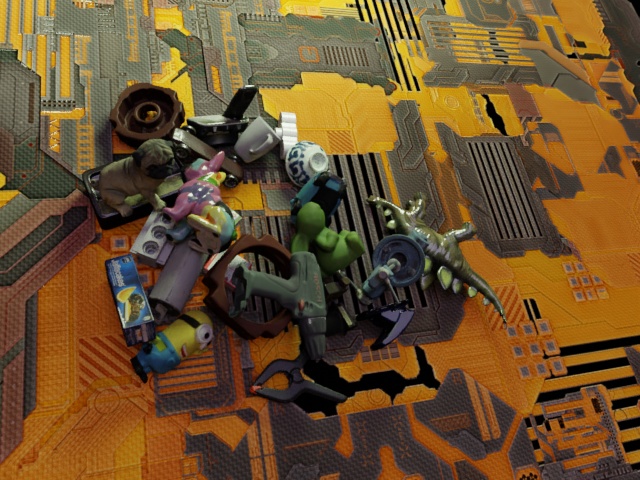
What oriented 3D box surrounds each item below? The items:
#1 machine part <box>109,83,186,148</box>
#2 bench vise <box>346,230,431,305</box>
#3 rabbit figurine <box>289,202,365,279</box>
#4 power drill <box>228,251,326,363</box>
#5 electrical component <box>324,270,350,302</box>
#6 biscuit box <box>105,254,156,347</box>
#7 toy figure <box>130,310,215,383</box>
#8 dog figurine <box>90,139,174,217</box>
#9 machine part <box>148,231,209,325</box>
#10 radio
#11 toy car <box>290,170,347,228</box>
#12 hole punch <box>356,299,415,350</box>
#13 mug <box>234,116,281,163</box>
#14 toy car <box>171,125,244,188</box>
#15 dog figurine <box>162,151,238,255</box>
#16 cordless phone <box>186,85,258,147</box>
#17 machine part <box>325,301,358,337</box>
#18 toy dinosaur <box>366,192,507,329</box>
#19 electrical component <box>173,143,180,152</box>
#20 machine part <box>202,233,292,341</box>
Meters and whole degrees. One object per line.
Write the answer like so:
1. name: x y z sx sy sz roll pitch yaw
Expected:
1. machine part: -0.418 -0.299 1.310 0.179 0.056 0.179 0 65 0
2. bench vise: 0.148 0.072 1.213 0.129 0.223 0.240 55 19 4
3. rabbit figurine: -0.003 -0.004 1.274 0.159 0.121 0.170 -36 101 2
4. power drill: -0.080 0.132 1.109 0.207 0.086 0.232 7 73 -21
5. electrical component: 0.026 0.112 1.246 0.078 0.102 0.045 -12 65 -32
6. biscuit box: -0.388 0.117 1.094 0.059 0.062 0.203 -15 47 -24
7. toy figure: -0.302 0.212 1.105 0.180 0.082 0.089 -30 73 -24
8. dog figurine: -0.389 -0.144 1.104 0.172 0.190 0.121 -10 69 -19
9. machine part: -0.304 0.074 1.173 0.079 0.079 0.243 22 61 -6
10. radio: -0.414 -0.125 1.235 0.229 0.073 0.131 -24 75 -26
11. toy car: -0.010 -0.106 1.326 0.109 0.161 0.103 23 19 -26
12. hole punch: 0.157 0.192 1.229 0.116 0.142 0.092 -18 75 -13
13. mug: -0.159 -0.240 1.347 0.107 0.080 0.110 -41 39 8
14. toy car: -0.271 -0.198 1.293 0.202 0.053 0.089 30 44 -31
15. dog figurine: -0.239 -0.091 1.172 0.192 0.108 0.219 18 54 11
16. cordless phone: -0.233 -0.310 1.309 0.146 0.184 0.089 -13 74 -34
17. machine part: 0.023 0.186 1.222 0.139 0.039 0.084 -16 71 -47
18. toy dinosaur: 0.302 0.034 1.366 0.472 0.105 0.198 35 68 12
19. electrical component: -0.351 -0.242 1.340 0.063 0.021 0.094 33 56 0
20. machine part: -0.140 0.102 1.179 0.201 0.087 0.201 44 61 -11
